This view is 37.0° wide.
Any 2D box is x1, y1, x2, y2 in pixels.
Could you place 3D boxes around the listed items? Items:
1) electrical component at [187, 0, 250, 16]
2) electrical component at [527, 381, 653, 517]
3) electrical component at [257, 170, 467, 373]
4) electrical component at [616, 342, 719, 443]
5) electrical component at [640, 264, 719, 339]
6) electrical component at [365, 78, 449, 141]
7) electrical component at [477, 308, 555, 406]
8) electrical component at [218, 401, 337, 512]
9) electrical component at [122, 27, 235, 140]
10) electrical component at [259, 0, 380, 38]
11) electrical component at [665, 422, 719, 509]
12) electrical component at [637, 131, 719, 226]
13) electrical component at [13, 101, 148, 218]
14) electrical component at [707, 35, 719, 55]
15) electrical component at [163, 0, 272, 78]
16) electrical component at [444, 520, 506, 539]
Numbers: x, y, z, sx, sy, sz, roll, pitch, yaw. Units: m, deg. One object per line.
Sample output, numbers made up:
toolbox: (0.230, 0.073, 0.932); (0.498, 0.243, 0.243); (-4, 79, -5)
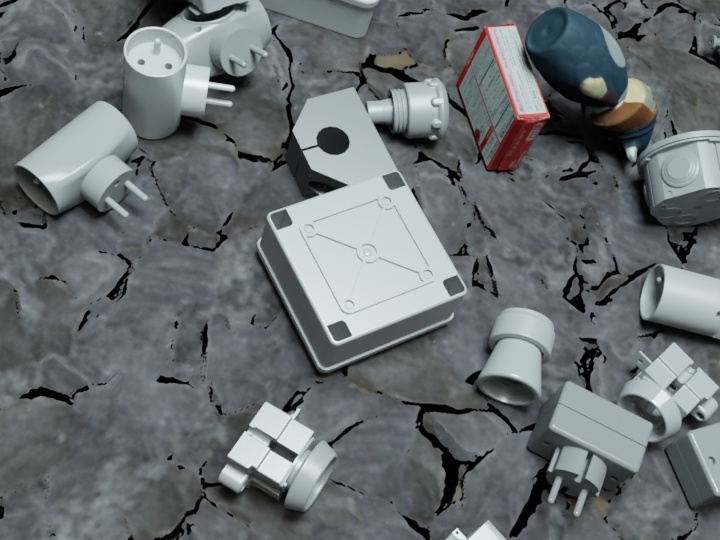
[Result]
electrical component: (-0.129, -0.244, 0.814); (0.079, 0.063, 0.121); (-24, 42, -23)
electrical component: (0.148, 0.127, 0.721); (0.066, 0.047, 0.076); (27, 61, 2)
electrical component: (0.000, 0.000, 0.747); (0.109, 0.056, 0.108); (-21, 70, -22)
electrical component: (0.213, 0.089, 0.758); (0.055, 0.048, 0.066); (-35, 75, -33)
electrical component: (0.255, 0.026, 0.800); (0.081, 0.043, 0.043); (14, 61, -6)
electrical component: (0.035, -0.122, 0.826); (0.062, 0.048, 0.048); (-4, 64, -7)
electrical component: (0.110, 0.060, 0.749); (0.045, 0.045, 0.055); (21, 60, -2)
electrical component: (-0.048, 0.121, 0.681); (0.055, 0.048, 0.066); (29, 61, 11)
electrical component: (-0.130, -0.130, 0.772); (0.079, 0.077, 0.043); (7, 62, -10)
electrical component: (-0.034, -0.247, 0.865); (0.113, 0.057, 0.078); (18, 61, -4)
electrical component: (0.269, 0.122, 0.736); (0.083, 0.075, 0.047); (-12, 67, -18)
electrical component: (0.258, -0.071, 0.830); (0.080, 0.080, 0.051); (1, 69, -12)
electrical component: (-0.184, -0.067, 0.747); (0.079, 0.043, 0.077); (40, 62, 8)
electrical component: (0.341, -0.194, 0.934); (0.078, 0.040, 0.040); (3, 63, -11)
electrical component: (-0.100, -0.170, 0.808); (0.077, 0.044, 0.079); (-31, 44, -25)
electrical component: (0.056, 0.201, 0.661); (0.089, 0.050, 0.055); (-37, 76, -27)
